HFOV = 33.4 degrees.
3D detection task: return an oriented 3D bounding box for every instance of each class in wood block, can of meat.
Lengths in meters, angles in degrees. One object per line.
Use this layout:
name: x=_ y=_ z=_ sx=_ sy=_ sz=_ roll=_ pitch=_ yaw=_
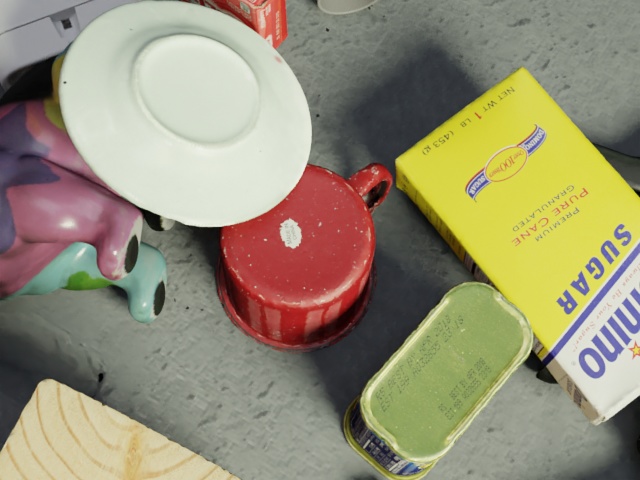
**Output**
wood block: x=-0.085 y=0.137 z=0.477 sx=0.090 sy=0.206 sz=0.090 roll=26 pitch=74 yaw=6
can of meat: x=0.061 y=0.075 z=0.563 sx=0.057 sy=0.084 sz=0.102 roll=40 pitch=76 yaw=10

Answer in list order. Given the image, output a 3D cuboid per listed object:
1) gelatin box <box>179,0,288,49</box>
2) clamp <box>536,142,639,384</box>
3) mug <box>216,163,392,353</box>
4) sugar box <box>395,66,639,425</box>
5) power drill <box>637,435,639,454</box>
gelatin box: x=-0.061 y=-0.154 z=0.635 sx=0.089 sy=0.073 sz=0.030 roll=40 pitch=77 yaw=9
clamp: x=0.197 y=-0.024 z=0.620 sx=0.210 sy=0.036 sz=0.164 roll=-18 pitch=75 yaw=-3
mug: x=-0.004 y=0.001 z=0.585 sx=0.117 sy=0.081 sz=0.093 roll=-40 pitch=78 yaw=-12
sugar box: x=0.129 y=0.002 z=0.577 sx=0.093 sy=0.048 sz=0.176 roll=-37 pitch=73 yaw=-4
power drill: x=0.187 y=0.187 z=0.547 sx=0.187 sy=0.057 sz=0.184 roll=-33 pitch=73 yaw=-14
